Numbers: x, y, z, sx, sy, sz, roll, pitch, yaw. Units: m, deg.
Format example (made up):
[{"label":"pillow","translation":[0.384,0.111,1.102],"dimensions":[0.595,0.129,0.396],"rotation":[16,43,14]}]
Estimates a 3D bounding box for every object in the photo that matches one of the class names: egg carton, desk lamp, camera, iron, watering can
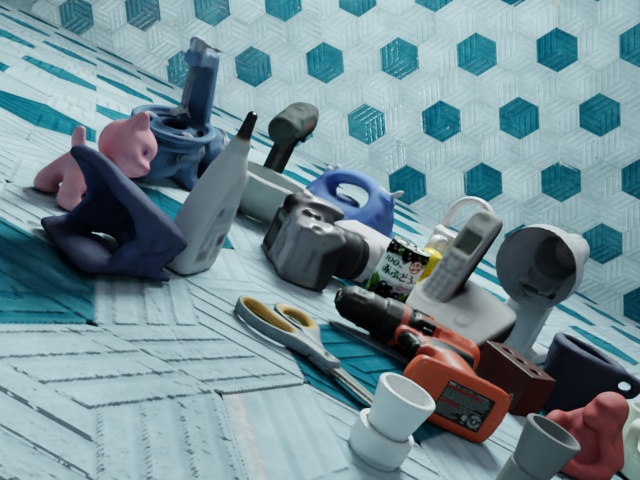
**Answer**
[{"label":"egg carton","translation":[0.063,0.017,0.920],"dimensions":[0.107,0.069,0.151],"rotation":[30,12,14]},{"label":"desk lamp","translation":[0.337,0.080,0.893],"dimensions":[0.117,0.213,0.204],"rotation":[34,13,32]},{"label":"camera","translation":[0.007,0.003,0.777],"dimensions":[0.137,0.101,0.143],"rotation":[22,12,-23]},{"label":"iron","translation":[0.051,-0.081,1.146],"dimensions":[0.257,0.141,0.119],"rotation":[35,14,36]},{"label":"watering can","translation":[0.251,0.012,1.054],"dimensions":[0.100,0.194,0.173],"rotation":[30,12,17]}]

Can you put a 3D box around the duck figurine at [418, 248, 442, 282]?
[{"label":"duck figurine","translation":[0.175,0.057,0.953],"dimensions":[0.078,0.086,0.104],"rotation":[18,14,-39]}]

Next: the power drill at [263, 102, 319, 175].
[{"label":"power drill","translation":[-0.071,-0.172,1.104],"dimensions":[0.075,0.208,0.230],"rotation":[27,11,0]}]

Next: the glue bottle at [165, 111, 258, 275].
[{"label":"glue bottle","translation":[-0.101,-0.049,0.577],"dimensions":[0.037,0.173,0.078],"rotation":[29,11,11]}]

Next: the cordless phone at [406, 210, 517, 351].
[{"label":"cordless phone","translation":[0.214,0.058,0.786],"dimensions":[0.094,0.185,0.147],"rotation":[16,16,-43]}]

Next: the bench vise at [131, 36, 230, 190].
[{"label":"bench vise","translation":[-0.199,-0.189,0.861],"dimensions":[0.121,0.219,0.207],"rotation":[27,11,0]}]

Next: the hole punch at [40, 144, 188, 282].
[{"label":"hole punch","translation":[-0.175,-0.025,0.509],"dimensions":[0.108,0.091,0.101],"rotation":[35,14,35]}]

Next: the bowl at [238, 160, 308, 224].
[{"label":"bowl","translation":[-0.094,-0.073,0.953],"dimensions":[0.167,0.075,0.167],"rotation":[26,11,-5]}]

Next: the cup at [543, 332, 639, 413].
[{"label":"cup","translation":[0.325,0.183,0.711],"dimensions":[0.117,0.095,0.092],"rotation":[29,11,9]}]

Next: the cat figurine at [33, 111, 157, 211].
[{"label":"cat figurine","translation":[-0.229,-0.093,0.625],"dimensions":[0.067,0.118,0.128],"rotation":[30,12,17]}]

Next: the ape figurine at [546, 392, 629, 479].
[{"label":"ape figurine","translation":[0.264,0.188,0.558],"dimensions":[0.076,0.092,0.077],"rotation":[19,14,-36]}]
